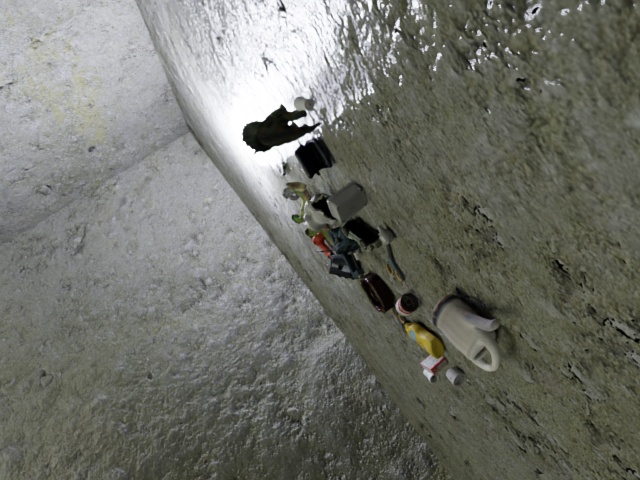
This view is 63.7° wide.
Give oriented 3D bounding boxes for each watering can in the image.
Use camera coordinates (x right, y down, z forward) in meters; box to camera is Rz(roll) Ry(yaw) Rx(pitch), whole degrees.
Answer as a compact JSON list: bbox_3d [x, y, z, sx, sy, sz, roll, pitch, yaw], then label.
[{"bbox_3d":[0.400,0.231,1.381,0.105,0.228,0.340,-35,-36,-12],"label":"watering can"}]

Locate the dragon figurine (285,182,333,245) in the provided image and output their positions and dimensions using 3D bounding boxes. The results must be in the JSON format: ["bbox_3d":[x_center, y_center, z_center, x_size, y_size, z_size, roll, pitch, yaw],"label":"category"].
[{"bbox_3d":[0.008,-0.087,2.073,0.408,0.123,0.241,45,-18,-12],"label":"dragon figurine"}]

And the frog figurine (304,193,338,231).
[{"bbox_3d":[0.006,-0.098,1.938,0.137,0.125,0.156,14,-26,-4],"label":"frog figurine"}]
